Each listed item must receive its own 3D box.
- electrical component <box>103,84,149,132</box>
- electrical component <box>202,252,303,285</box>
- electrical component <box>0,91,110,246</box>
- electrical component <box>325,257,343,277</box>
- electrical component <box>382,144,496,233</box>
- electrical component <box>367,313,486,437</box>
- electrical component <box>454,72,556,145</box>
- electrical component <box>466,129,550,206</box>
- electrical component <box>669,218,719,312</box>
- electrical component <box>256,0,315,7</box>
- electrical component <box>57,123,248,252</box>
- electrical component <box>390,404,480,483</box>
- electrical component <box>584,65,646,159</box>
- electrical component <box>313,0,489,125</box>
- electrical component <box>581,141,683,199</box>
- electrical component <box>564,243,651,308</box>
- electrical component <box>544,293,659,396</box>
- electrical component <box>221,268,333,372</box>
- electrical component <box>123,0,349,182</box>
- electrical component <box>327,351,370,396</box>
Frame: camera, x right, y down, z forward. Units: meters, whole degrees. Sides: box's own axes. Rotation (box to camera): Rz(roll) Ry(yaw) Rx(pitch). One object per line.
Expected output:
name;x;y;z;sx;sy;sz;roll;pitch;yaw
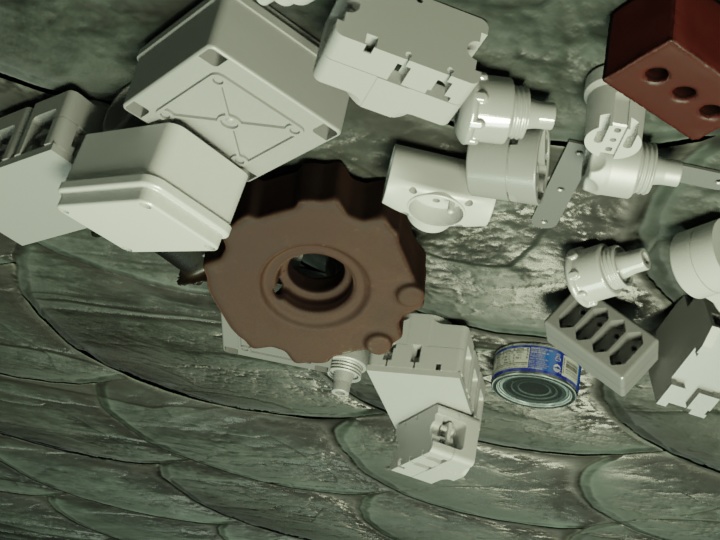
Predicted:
electrical component;-0.149;-0.102;0.772;0.045;0.045;0.055;-17;141;43
electrical component;-0.096;-0.012;0.920;0.077;0.044;0.079;20;152;-15
electrical component;-0.242;-0.079;0.834;0.150;0.061;0.089;-11;145;37
electrical component;0.000;0.000;0.913;0.040;0.040;0.046;-14;149;40
electrical component;0.055;-0.052;0.785;0.077;0.044;0.079;13;152;-2
electrical component;0.069;0.105;1.058;0.089;0.061;0.150;3;152;16
electrical component;0.092;-0.101;0.682;0.062;0.048;0.048;6;153;-4
electrical component;0.099;-0.073;0.720;0.047;0.055;0.055;6;152;18
electrical component;0.300;0.005;0.788;0.138;0.052;0.074;28;149;-28
electrical component;-0.038;-0.167;0.615;0.035;0.035;0.061;32;149;-34
electrical component;-0.144;-0.053;0.739;0.113;0.057;0.078;0;154;42
electrical component;0.077;0.174;1.061;0.056;0.050;0.089;22;150;-17
electrical component;0.157;-0.097;0.659;0.040;0.046;0.040;9;153;5
electrical component;0.023;-0.129;0.646;0.089;0.050;0.055;18;152;-12
electrical component;0.180;-0.068;0.709;0.062;0.043;0.043;9;153;2
electrical component;0.193;0.000;0.832;0.062;0.048;0.048;-19;140;34
electrical component;0.205;0.068;0.910;0.083;0.047;0.075;38;165;30
electrical component;-0.072;0.043;1.003;0.109;0.056;0.108;12;153;0
electrical component;-0.079;-0.118;0.701;0.109;0.056;0.109;30;147;-32
electrical component;-0.014;0.094;1.070;0.043;0.062;0.043;9;153;5
